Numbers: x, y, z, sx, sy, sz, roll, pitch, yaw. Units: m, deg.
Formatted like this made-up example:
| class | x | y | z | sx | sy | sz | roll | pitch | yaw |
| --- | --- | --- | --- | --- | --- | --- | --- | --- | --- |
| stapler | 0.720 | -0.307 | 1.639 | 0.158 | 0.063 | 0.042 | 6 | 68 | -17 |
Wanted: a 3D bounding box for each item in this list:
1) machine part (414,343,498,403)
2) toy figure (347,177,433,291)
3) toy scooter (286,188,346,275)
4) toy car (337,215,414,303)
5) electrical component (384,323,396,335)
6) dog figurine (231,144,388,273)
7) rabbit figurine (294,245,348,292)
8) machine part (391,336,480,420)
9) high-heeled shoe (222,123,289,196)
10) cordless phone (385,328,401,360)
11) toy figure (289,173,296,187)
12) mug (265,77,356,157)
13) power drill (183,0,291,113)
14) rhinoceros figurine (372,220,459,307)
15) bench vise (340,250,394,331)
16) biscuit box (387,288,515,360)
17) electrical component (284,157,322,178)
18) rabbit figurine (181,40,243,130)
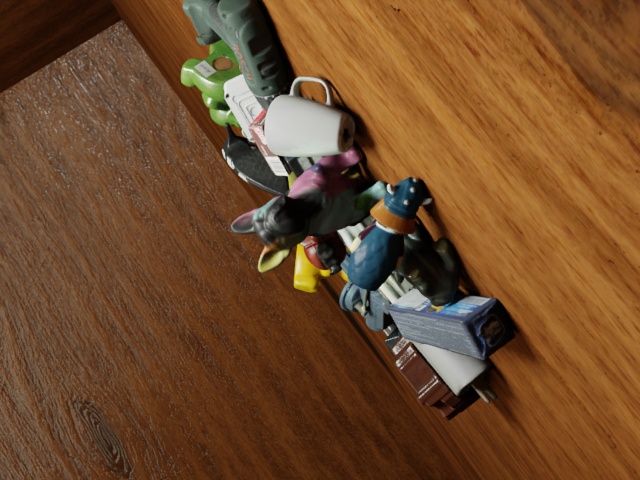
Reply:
| class | x | y | z | sx | sy | sz | roll | pitch | yaw |
| --- | --- | --- | --- | --- | --- | --- | --- | --- | --- |
| machine part | 0.201 | 0.169 | 0.897 | 0.243 | 0.079 | 0.079 | 51 | 172 | 26 |
| toy figure | 0.082 | -0.010 | 0.672 | 0.064 | 0.154 | 0.058 | 12 | -159 | -35 |
| toy scooter | -0.002 | -0.003 | 0.943 | 0.183 | 0.075 | 0.135 | 60 | -179 | -31 |
| toy car | 0.100 | 0.023 | 0.894 | 0.202 | 0.073 | 0.056 | 54 | 176 | 7 |
| electrical component | 0.167 | 0.179 | 1.224 | 0.115 | 0.058 | 0.134 | 51 | 171 | 14 |
| dog figurine | -0.017 | -0.041 | 0.796 | 0.108 | 0.219 | 0.191 | 58 | 172 | 3 |
| rabbit figurine | 0.029 | 0.051 | 1.231 | 0.121 | 0.173 | 0.162 | 86 | -168 | -74 |
| machine part | 0.207 | 0.234 | 0.966 | 0.179 | 0.056 | 0.179 | 35 | -159 | -15 |
| high-heeled shoe | -0.128 | -0.136 | 1.086 | 0.249 | 0.086 | 0.145 | 53 | 168 | 28 |
| cordless phone | 0.234 | 0.242 | 1.091 | 0.184 | 0.089 | 0.146 | 24 | 150 | 53 |
| toy figure | -0.089 | -0.167 | 1.202 | 0.180 | 0.082 | 0.089 | 53 | 175 | 28 |
| mug | -0.006 | -0.159 | 0.719 | 0.107 | 0.109 | 0.080 | 15 | -174 | 25 |
| power drill | -0.128 | -0.301 | 0.856 | 0.207 | 0.086 | 0.231 | 54 | 172 | 31 |
| rhinoceros figurine | 0.126 | 0.019 | 0.761 | 0.112 | 0.073 | 0.191 | 48 | 177 | -39 |
| bench vise | 0.080 | 0.071 | 1.079 | 0.241 | 0.129 | 0.223 | 44 | 165 | 36 |
| biscuit box | 0.174 | 0.112 | 0.747 | 0.062 | 0.059 | 0.203 | 61 | 162 | -9 |
| electrical component | -0.022 | -0.142 | 0.894 | 0.119 | 0.075 | 0.048 | 54 | -175 | -25 |
| rabbit figurine | -0.183 | -0.295 | 1.102 | 0.159 | 0.121 | 0.170 | 33 | 156 | 11 |
